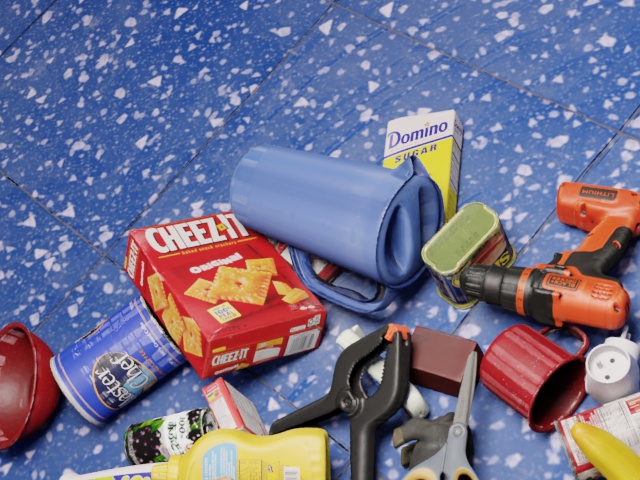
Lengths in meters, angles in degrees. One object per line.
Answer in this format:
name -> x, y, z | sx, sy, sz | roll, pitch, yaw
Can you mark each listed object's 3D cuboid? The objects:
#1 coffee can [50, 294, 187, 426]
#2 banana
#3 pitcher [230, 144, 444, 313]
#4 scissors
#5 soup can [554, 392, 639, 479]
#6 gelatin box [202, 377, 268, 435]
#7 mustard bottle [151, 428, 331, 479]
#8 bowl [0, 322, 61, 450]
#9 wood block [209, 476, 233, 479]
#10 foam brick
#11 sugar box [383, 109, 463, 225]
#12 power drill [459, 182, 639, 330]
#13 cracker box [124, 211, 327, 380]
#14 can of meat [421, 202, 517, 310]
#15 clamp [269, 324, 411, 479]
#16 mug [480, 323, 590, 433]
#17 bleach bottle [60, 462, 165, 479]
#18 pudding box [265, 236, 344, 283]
coffee can -> -0.245, 0.147, 1.317 | 0.140, 0.102, 0.103 | -36, 52, -1
banana -> 0.303, 0.255, 1.003 | 0.037, 0.069, 0.198 | -36, 74, 45
pitcher -> 0.011, -0.027, 1.255 | 0.243, 0.145, 0.149 | 18, 57, 36
scissors -> 0.122, 0.206, 1.085 | 0.096, 0.016, 0.201 | -7, 54, 9
soup can -> 0.293, 0.196, 1.063 | 0.102, 0.068, 0.068 | -22, 53, 10
gelatin box -> -0.092, 0.207, 1.217 | 0.030, 0.089, 0.073 | -34, 52, 4
mustard bottle -> -0.086, 0.250, 1.140 | 0.192, 0.058, 0.096 | -1, 97, 7
bowl -> -0.375, 0.187, 1.355 | 0.162, 0.055, 0.162 | -17, 68, 47
wood block -> -0.086, 0.319, 1.068 | 0.091, 0.206, 0.090 | -15, 55, 15
foam brick -> 0.137, 0.136, 1.183 | 0.078, 0.051, 0.053 | 14, 65, 31
sugar box -> 0.124, -0.077, 1.327 | 0.093, 0.048, 0.176 | -7, 59, 23
power drill -> 0.265, 0.015, 1.166 | 0.185, 0.057, 0.187 | 12, 48, 29
cracker box -> -0.116, 0.058, 1.284 | 0.163, 0.072, 0.214 | -12, 43, -33
can of meat -> 0.170, 0.016, 1.223 | 0.102, 0.084, 0.058 | -45, 53, -8
clamp -> 0.031, 0.179, 1.172 | 0.165, 0.036, 0.210 | 29, 100, 38
mug -> 0.231, 0.133, 1.119 | 0.117, 0.093, 0.082 | -46, 47, -8
bleach bottle -> -0.174, 0.293, 1.217 | 0.251, 0.068, 0.102 | -16, 56, 12
pudding box -> -0.009, 0.002, 1.344 | 0.090, 0.039, 0.114 | -45, 54, -8
